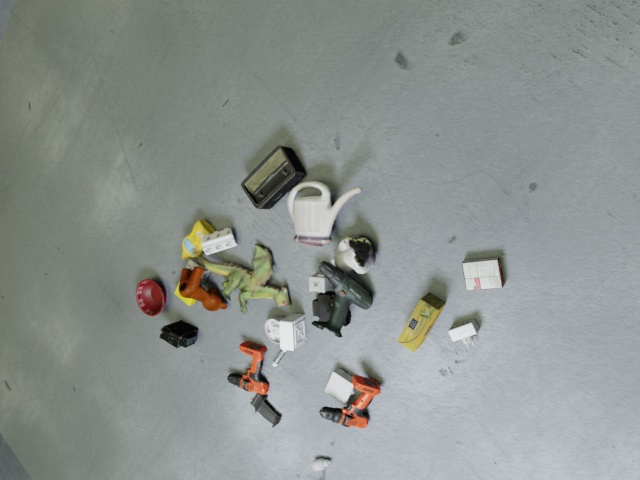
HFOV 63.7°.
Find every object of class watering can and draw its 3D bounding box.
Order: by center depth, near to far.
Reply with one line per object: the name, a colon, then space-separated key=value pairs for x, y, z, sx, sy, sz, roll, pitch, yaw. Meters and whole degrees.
watering can: x=0.005 y=-0.088 z=1.752 sx=0.348 sy=0.104 sz=0.223 roll=5 pitch=97 yaw=46

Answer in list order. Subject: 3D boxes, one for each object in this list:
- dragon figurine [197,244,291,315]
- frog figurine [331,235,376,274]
dragon figurine: x=-0.275 y=0.123 z=1.962 sx=0.413 sy=0.122 sz=0.242 roll=44 pitch=96 yaw=14
frog figurine: x=0.114 y=0.058 z=1.749 sx=0.138 sy=0.124 sz=0.156 roll=46 pitch=151 yaw=6
